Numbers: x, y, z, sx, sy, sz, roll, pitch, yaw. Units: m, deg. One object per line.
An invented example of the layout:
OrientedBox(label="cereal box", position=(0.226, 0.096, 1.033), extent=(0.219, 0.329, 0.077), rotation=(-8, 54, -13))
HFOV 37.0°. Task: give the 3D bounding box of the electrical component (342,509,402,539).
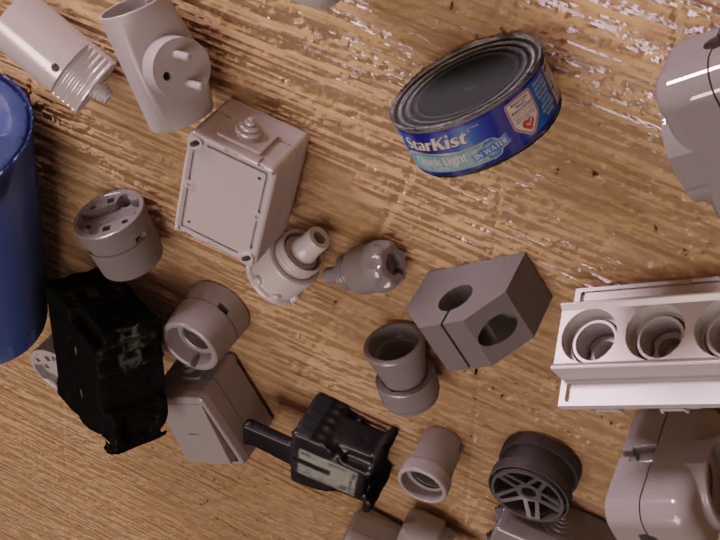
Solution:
OrientedBox(label="electrical component", position=(0.027, 0.260, 0.949), extent=(0.096, 0.061, 0.061), rotation=(21, 139, 2))

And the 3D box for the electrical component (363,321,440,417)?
OrientedBox(label="electrical component", position=(0.031, 0.071, 0.767), extent=(0.045, 0.045, 0.055), rotation=(5, 133, 29))

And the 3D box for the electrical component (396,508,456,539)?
OrientedBox(label="electrical component", position=(0.063, 0.230, 0.905), extent=(0.062, 0.043, 0.043), rotation=(23, 139, 11))

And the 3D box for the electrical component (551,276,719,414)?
OrientedBox(label="electrical component", position=(0.183, 0.048, 0.629), extent=(0.121, 0.078, 0.063), rotation=(-6, 148, 37))

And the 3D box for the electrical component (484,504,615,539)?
OrientedBox(label="electrical component", position=(0.146, 0.221, 0.838), extent=(0.100, 0.048, 0.099), rotation=(22, 139, 13))

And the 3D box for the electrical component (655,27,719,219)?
OrientedBox(label="electrical component", position=(0.186, -0.069, 0.520), extent=(0.059, 0.053, 0.095), rotation=(-15, 121, 41))

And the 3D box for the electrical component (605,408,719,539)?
OrientedBox(label="electrical component", position=(0.201, 0.133, 0.678), extent=(0.059, 0.095, 0.053), rotation=(-10, 124, 39))

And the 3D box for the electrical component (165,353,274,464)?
OrientedBox(label="electrical component", position=(-0.128, 0.114, 0.900), extent=(0.062, 0.061, 0.096), rotation=(-3, 128, 35))

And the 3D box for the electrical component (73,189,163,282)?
OrientedBox(label="electrical component", position=(-0.179, -0.025, 0.802), extent=(0.055, 0.055, 0.047), rotation=(7, 137, 28))

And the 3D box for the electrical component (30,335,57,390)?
OrientedBox(label="electrical component", position=(-0.256, 0.075, 0.955), extent=(0.055, 0.047, 0.055), rotation=(18, 138, 18))

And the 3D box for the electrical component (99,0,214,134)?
OrientedBox(label="electrical component", position=(-0.115, -0.123, 0.648), extent=(0.079, 0.043, 0.077), rotation=(26, 143, 54))

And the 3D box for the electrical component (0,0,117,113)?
OrientedBox(label="electrical component", position=(-0.197, -0.139, 0.708), extent=(0.081, 0.043, 0.043), rotation=(40, 139, -8))

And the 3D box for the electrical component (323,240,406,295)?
OrientedBox(label="electrical component", position=(0.000, 0.000, 0.725), extent=(0.061, 0.035, 0.035), rotation=(-10, 124, 43))

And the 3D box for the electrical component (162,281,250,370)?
OrientedBox(label="electrical component", position=(-0.121, 0.044, 0.838), extent=(0.055, 0.047, 0.055), rotation=(18, 138, 17))

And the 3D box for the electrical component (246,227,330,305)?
OrientedBox(label="electrical component", position=(-0.045, -0.008, 0.740), extent=(0.048, 0.048, 0.062), rotation=(43, 132, -11))

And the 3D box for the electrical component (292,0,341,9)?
OrientedBox(label="electrical component", position=(-0.001, -0.168, 0.551), extent=(0.079, 0.044, 0.077), rotation=(32, 140, 0))

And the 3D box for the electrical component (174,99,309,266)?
OrientedBox(label="electrical component", position=(-0.074, -0.063, 0.695), extent=(0.062, 0.061, 0.096), rotation=(26, 131, 9))

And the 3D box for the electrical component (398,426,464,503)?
OrientedBox(label="electrical component", position=(0.056, 0.149, 0.827), extent=(0.040, 0.046, 0.040), rotation=(18, 138, 17))
